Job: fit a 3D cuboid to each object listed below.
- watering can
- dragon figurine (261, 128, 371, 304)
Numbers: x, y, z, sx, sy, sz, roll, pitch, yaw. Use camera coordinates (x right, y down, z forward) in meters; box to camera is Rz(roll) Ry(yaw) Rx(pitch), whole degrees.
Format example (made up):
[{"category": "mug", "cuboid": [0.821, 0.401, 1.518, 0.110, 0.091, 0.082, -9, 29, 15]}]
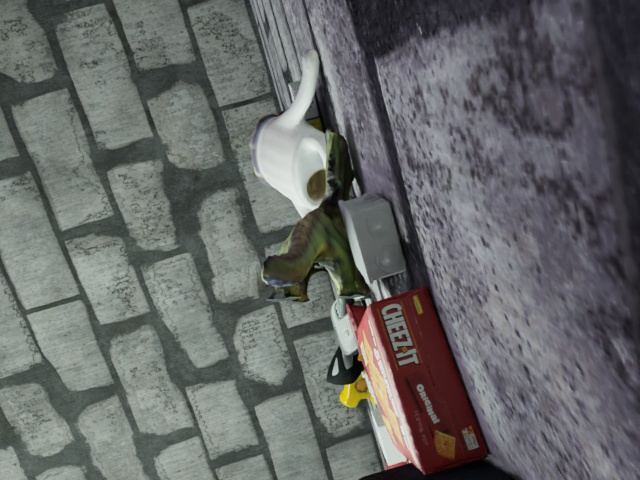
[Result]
[{"category": "watering can", "cuboid": [-0.039, -0.174, 0.917, 0.227, 0.105, 0.340, 31, 138, 46]}, {"category": "dragon figurine", "cuboid": [0.002, -0.035, 0.700, 0.406, 0.122, 0.245, 49, -139, -74]}]
